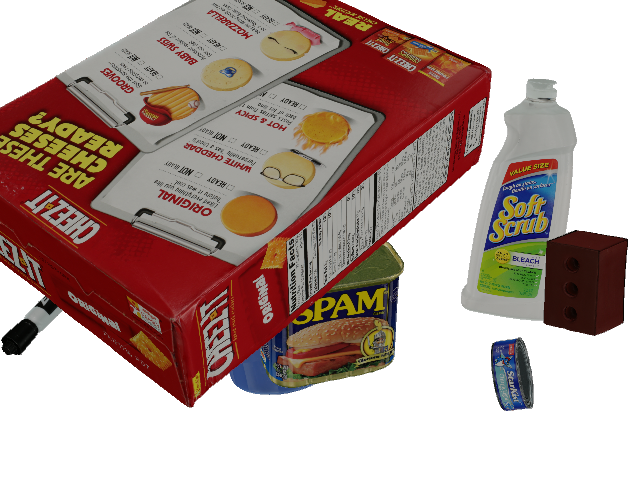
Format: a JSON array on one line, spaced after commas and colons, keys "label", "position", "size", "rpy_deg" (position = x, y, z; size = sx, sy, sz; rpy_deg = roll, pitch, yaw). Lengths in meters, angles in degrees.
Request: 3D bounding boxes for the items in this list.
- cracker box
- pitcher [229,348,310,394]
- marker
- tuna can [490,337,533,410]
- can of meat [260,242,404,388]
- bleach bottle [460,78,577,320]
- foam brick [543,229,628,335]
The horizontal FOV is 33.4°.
[{"label": "cracker box", "position": [-0.045, -0.041, 0.525], "size": [0.164, 0.072, 0.213], "rpy_deg": [31, 54, 29]}, {"label": "pitcher", "position": [-0.065, 0.018, 1.005], "size": [0.144, 0.243, 0.149], "rpy_deg": [-21, 21, -30]}, {"label": "marker", "position": [-0.204, 0.046, 0.829], "size": [0.020, 0.020, 0.121], "rpy_deg": [0, 37, 36]}, {"label": "tuna can", "position": [0.231, 0.161, 1.284], "size": [0.034, 0.086, 0.086], "rpy_deg": [-10, -3, 19]}, {"label": "can of meat", "position": [0.006, 0.052, 0.761], "size": [0.102, 0.084, 0.057], "rpy_deg": [-9, 32, -15]}, {"label": "bleach bottle", "position": [0.211, -0.045, 1.129], "size": [0.103, 0.251, 0.068], "rpy_deg": [8, 19, 16]}, {"label": "foam brick", "position": [0.228, 0.036, 0.918], "size": [0.053, 0.078, 0.051], "rpy_deg": [12, 21, 41]}]
